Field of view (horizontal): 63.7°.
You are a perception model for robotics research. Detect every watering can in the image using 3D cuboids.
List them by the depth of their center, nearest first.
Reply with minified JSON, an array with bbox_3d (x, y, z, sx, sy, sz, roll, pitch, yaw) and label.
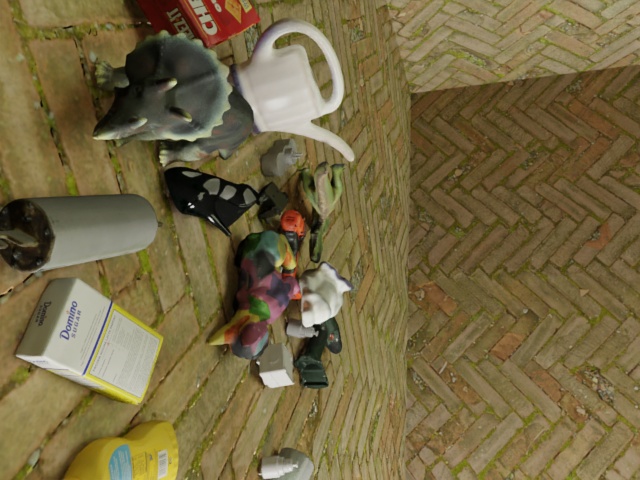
[{"bbox_3d":[-0.055,-0.267,1.032,0.224,0.340,0.106,-15,43,6],"label":"watering can"}]

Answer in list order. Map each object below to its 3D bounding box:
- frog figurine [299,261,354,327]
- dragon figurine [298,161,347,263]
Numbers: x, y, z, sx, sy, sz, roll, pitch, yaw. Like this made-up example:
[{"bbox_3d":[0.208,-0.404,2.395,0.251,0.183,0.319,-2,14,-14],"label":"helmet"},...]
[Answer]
[{"bbox_3d":[-0.007,0.145,1.237,0.123,0.163,0.134,5,-40,36],"label":"frog figurine"},{"bbox_3d":[0.004,-0.063,1.259,0.122,0.242,0.411,1,4,2],"label":"dragon figurine"}]
